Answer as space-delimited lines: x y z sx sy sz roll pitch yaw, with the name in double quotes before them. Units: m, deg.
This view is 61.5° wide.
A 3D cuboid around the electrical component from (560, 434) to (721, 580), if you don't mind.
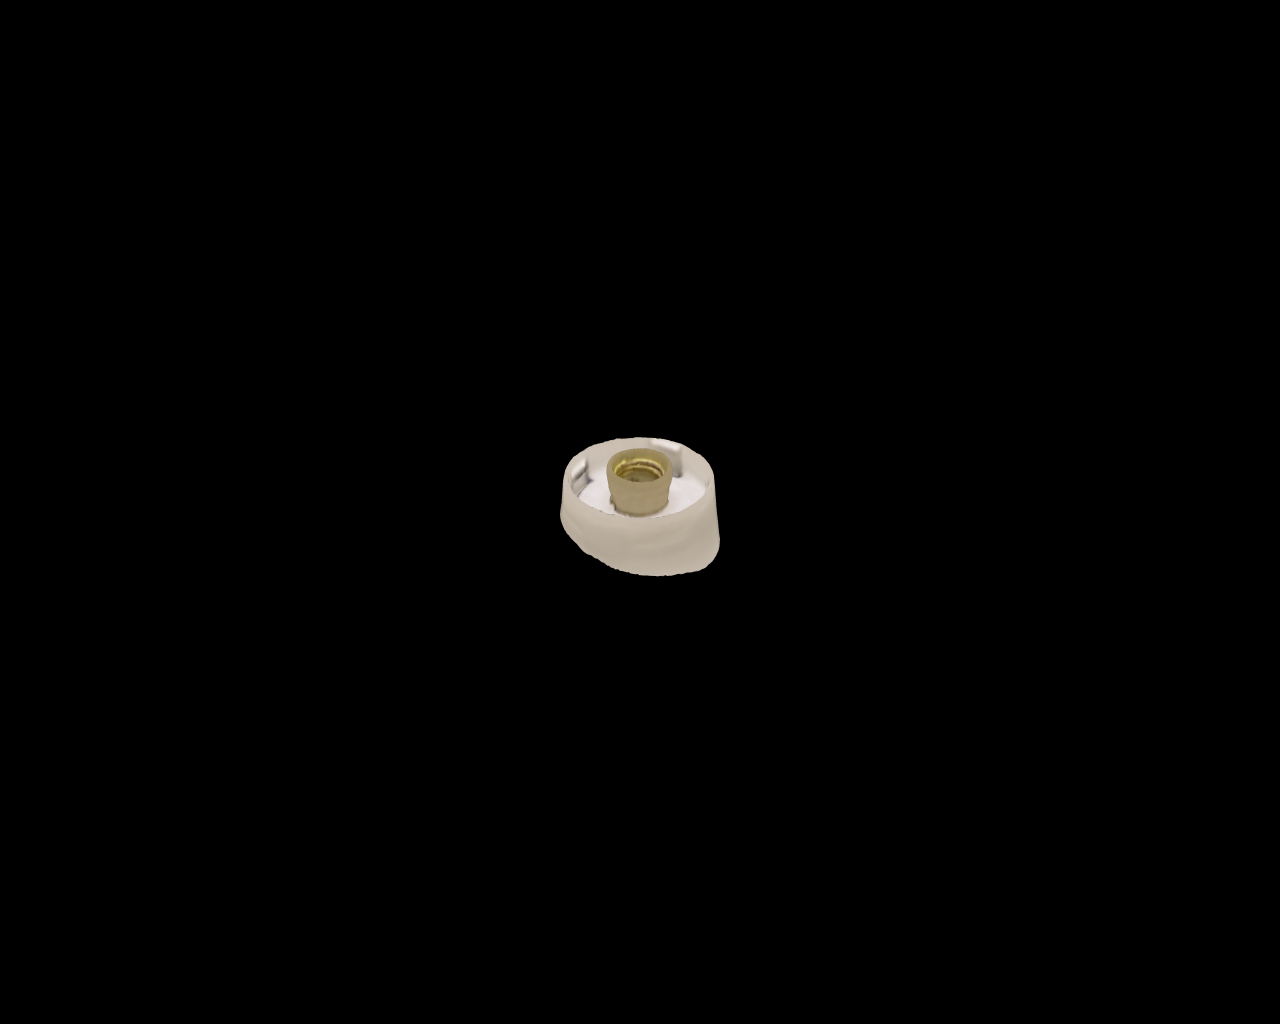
"electrical component" 0.001 -0.003 0.650 0.099 0.064 0.099 0 34 0
